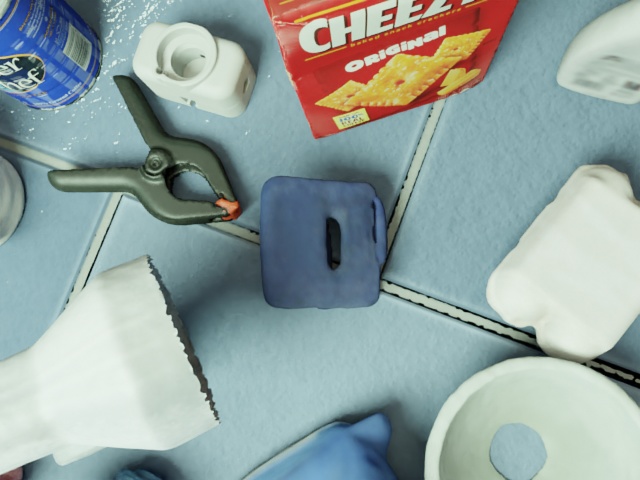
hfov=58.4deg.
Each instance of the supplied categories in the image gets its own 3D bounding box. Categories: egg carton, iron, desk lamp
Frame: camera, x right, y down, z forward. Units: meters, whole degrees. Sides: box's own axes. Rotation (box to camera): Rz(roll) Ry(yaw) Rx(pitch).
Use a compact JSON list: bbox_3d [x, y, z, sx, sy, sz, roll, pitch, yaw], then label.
[{"bbox_3d":[0.210,0.020,0.453,0.107,0.069,0.150,38,88,9],"label":"egg carton"},{"bbox_3d":[-0.037,0.239,0.413,0.258,0.141,0.118,-33,81,1],"label":"iron"},{"bbox_3d":[-0.159,0.104,0.404,0.203,0.213,0.118,-26,81,2],"label":"desk lamp"}]

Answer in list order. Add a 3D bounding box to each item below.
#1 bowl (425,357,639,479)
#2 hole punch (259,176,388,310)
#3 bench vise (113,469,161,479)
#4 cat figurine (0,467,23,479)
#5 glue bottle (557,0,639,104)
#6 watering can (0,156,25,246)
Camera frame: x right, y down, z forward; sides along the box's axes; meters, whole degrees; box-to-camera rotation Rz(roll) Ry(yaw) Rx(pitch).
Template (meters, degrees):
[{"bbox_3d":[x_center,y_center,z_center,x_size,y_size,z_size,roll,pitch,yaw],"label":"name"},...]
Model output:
[{"bbox_3d":[0.161,0.170,0.437,0.167,0.075,0.167,-1,83,5],"label":"bowl"},{"bbox_3d":[0.004,0.002,0.463,0.101,0.091,0.109,-3,83,5],"label":"hole punch"},{"bbox_3d":[-0.185,0.279,0.382,0.121,0.220,0.207,9,84,7],"label":"bench vise"},{"bbox_3d":[-0.303,0.210,0.452,0.127,0.118,0.067,16,85,7],"label":"cat figurine"},{"bbox_3d":[0.237,-0.152,0.420,0.078,0.173,0.037,19,85,8],"label":"glue bottle"},{"bbox_3d":[-0.342,-0.050,0.449,0.172,0.194,0.101,28,86,8],"label":"watering can"}]
